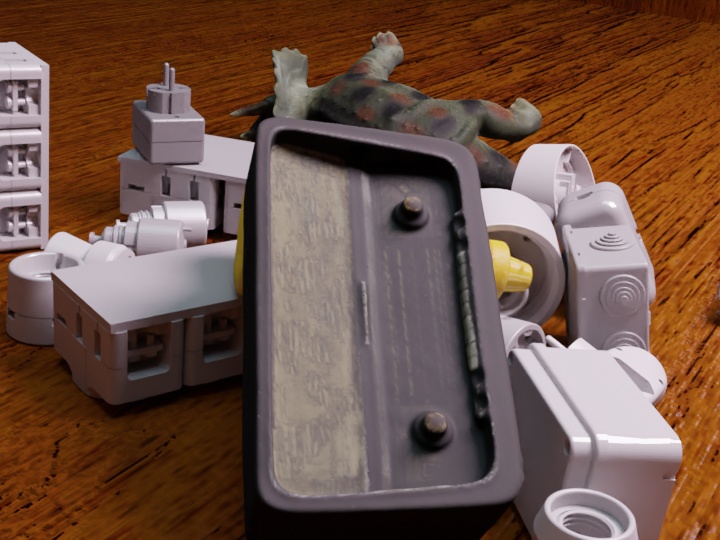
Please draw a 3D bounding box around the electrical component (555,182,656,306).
[{"bbox_3d":[0.191,-0.013,0.834,0.054,0.095,0.059,-20,15,20],"label":"electrical component"}]

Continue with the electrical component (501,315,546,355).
[{"bbox_3d":[0.087,0.055,0.703,0.047,0.055,0.055,18,25,38],"label":"electrical component"}]

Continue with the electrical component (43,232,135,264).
[{"bbox_3d":[-0.197,-0.001,0.782,0.055,0.045,0.045,12,23,13],"label":"electrical component"}]

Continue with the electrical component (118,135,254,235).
[{"bbox_3d":[-0.106,-0.070,0.953,0.186,0.060,0.105,11,23,13],"label":"electrical component"}]

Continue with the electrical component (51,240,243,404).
[{"bbox_3d":[-0.112,0.032,0.698,0.150,0.061,0.089,-11,28,-36],"label":"electrical component"}]

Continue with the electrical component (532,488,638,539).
[{"bbox_3d":[0.103,0.137,0.503,0.066,0.055,0.048,1,23,-12],"label":"electrical component"}]

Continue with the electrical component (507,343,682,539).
[{"bbox_3d":[0.116,0.096,0.577,0.057,0.078,0.113,4,22,-12],"label":"electrical component"}]

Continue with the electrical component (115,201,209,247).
[{"bbox_3d":[-0.161,-0.036,0.883,0.078,0.040,0.040,-2,23,-19],"label":"electrical component"}]

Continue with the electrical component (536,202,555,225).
[{"bbox_3d":[0.090,-0.022,0.861,0.113,0.078,0.057,17,22,25],"label":"electrical component"}]

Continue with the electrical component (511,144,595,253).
[{"bbox_3d":[0.177,-0.064,0.965,0.064,0.099,0.099,11,22,30],"label":"electrical component"}]

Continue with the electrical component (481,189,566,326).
[{"bbox_3d":[0.094,0.003,0.767,0.108,0.108,0.060,3,28,-6],"label":"electrical component"}]

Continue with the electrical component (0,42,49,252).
[{"bbox_3d":[-0.293,-0.098,0.858,0.062,0.150,0.089,-8,26,-33],"label":"electrical component"}]

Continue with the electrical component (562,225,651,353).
[{"bbox_3d":[0.171,0.021,0.748,0.048,0.099,0.099,-4,20,6],"label":"electrical component"}]

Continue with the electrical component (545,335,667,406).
[{"bbox_3d":[0.144,0.069,0.677,0.079,0.043,0.077,39,35,20],"label":"electrical component"}]

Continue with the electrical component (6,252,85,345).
[{"bbox_3d":[-0.212,0.018,0.729,0.055,0.047,0.055,5,22,-2],"label":"electrical component"}]

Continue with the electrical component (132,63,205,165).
[{"bbox_3d":[-0.163,-0.136,0.915,0.047,0.076,0.066,-5,24,-24],"label":"electrical component"}]

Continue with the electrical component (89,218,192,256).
[{"bbox_3d":[-0.172,-0.021,0.844,0.078,0.040,0.040,4,22,-4],"label":"electrical component"}]
